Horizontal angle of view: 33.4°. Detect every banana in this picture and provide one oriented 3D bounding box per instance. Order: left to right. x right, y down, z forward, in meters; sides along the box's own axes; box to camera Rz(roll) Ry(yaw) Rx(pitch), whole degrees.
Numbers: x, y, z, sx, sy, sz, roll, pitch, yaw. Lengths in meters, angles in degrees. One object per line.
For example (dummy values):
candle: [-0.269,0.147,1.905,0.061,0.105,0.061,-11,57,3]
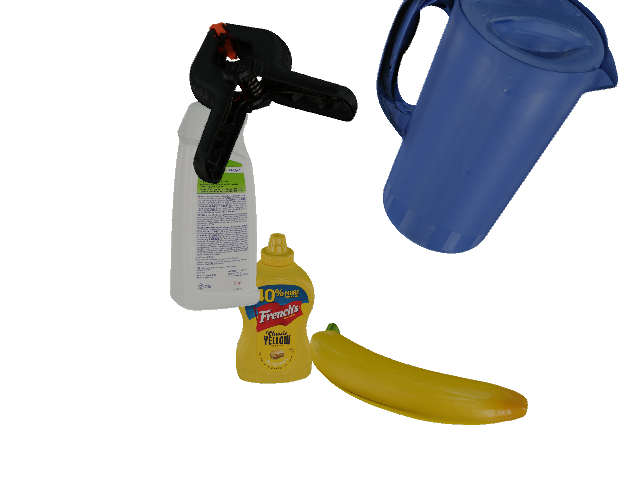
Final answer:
banana: [0.057,0.101,0.804,0.198,0.037,0.069,20,38,39]

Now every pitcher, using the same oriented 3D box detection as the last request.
pitcher: [0.132,-0.108,0.942,0.144,0.149,0.243,-8,-38,-28]

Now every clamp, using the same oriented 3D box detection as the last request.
clamp: [-0.042,-0.114,0.781,0.120,0.039,0.171,-15,44,0]

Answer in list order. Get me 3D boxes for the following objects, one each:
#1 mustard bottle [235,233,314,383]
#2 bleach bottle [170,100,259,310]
mustard bottle: [-0.056,0.083,1.336,0.096,0.192,0.058,-1,21,-9]
bleach bottle: [-0.111,-0.052,1.172,0.102,0.251,0.068,-4,18,-30]
